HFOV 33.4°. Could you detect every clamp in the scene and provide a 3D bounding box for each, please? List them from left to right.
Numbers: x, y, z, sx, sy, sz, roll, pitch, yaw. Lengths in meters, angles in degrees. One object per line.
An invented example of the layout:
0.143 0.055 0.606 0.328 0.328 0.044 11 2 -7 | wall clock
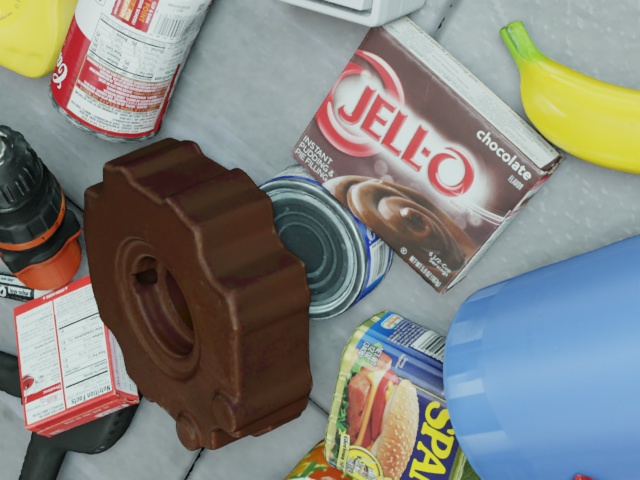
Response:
-0.191 0.127 0.766 0.210 0.036 0.164 -19 92 34 | clamp

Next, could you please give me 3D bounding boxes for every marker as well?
-0.231 0.031 0.763 0.121 0.020 0.020 7 115 30 | marker

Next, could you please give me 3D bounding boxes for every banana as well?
0.168 -0.060 0.458 0.198 0.037 0.069 5 113 30 | banana

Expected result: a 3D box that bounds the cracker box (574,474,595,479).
0.169 0.215 0.479 0.164 0.072 0.214 16 137 16 | cracker box

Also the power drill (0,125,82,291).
-0.214 -0.065 0.633 0.188 0.057 0.184 52 163 14 | power drill

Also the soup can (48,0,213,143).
-0.102 -0.113 0.586 0.068 0.068 0.102 39 126 12 | soup can

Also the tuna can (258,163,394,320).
-0.004 0.001 0.596 0.086 0.033 0.086 13 118 27 | tuna can

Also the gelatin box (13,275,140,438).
-0.158 0.074 0.693 0.073 0.030 0.089 -23 64 20 | gelatin box

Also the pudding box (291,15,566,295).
0.051 -0.043 0.538 0.113 0.039 0.090 42 127 10 | pudding box

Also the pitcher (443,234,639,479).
0.183 0.053 0.453 0.243 0.144 0.149 -19 88 40 | pitcher

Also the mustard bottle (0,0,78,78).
-0.151 -0.188 0.589 0.096 0.058 0.192 40 126 4 | mustard bottle

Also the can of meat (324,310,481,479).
0.054 0.099 0.591 0.084 0.057 0.102 25 122 24 | can of meat
